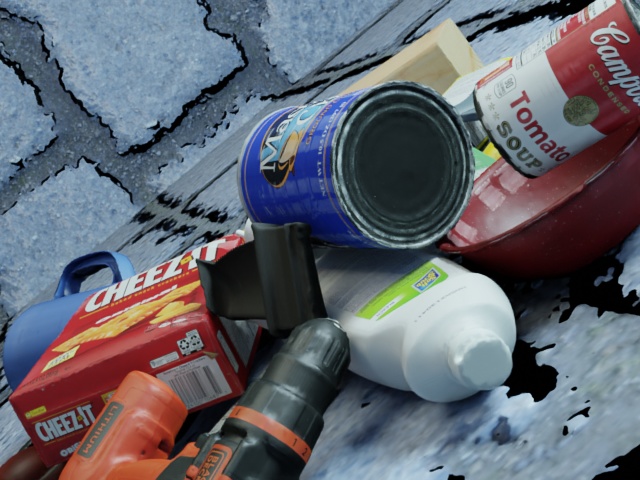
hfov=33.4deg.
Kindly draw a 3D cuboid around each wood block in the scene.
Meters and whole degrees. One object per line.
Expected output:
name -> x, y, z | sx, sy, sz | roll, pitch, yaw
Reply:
wood block -> 0.085, -0.151, 1.227 | 0.206, 0.090, 0.090 | -31, 14, 30

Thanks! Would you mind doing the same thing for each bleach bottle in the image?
bleach bottle -> 0.049, 0.052, 0.660 | 0.102, 0.068, 0.251 | -40, 14, -5

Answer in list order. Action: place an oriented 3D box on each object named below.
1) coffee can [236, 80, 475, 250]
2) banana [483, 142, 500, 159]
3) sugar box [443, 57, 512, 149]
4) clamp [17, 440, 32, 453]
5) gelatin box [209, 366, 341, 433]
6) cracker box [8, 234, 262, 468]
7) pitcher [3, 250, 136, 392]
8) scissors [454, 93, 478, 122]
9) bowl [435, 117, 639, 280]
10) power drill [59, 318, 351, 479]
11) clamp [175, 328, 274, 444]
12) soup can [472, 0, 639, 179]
coffee can -> 0.019, -0.044, 0.700 | 0.102, 0.102, 0.141 | -43, 18, -21
banana -> 0.182, -0.102, 0.887 | 0.197, 0.037, 0.070 | -44, 15, -23
sugar box -> 0.127, -0.105, 1.043 | 0.176, 0.048, 0.094 | -49, 18, -28
clamp -> -0.304, 0.244, 1.058 | 0.120, 0.039, 0.171 | -24, 20, 33
gelatin box -> -0.036, 0.121, 0.732 | 0.089, 0.030, 0.073 | -46, 13, -30
cracker box -> -0.134, 0.079, 0.858 | 0.164, 0.072, 0.213 | -22, 15, 10
pitcher -> -0.220, 0.098, 1.106 | 0.243, 0.149, 0.144 | -19, 19, 49
scissors -> 0.131, -0.106, 0.963 | 0.201, 0.016, 0.096 | -32, 35, -16
bowl -> 0.150, -0.025, 0.655 | 0.162, 0.055, 0.162 | -37, 12, 9
power drill -> -0.076, 0.125, 0.655 | 0.188, 0.057, 0.184 | -5, 46, 55
clamp -> -0.100, 0.108, 0.949 | 0.209, 0.036, 0.165 | -44, 14, -31
soup can -> 0.145, -0.087, 0.597 | 0.102, 0.068, 0.068 | -33, 13, 30
